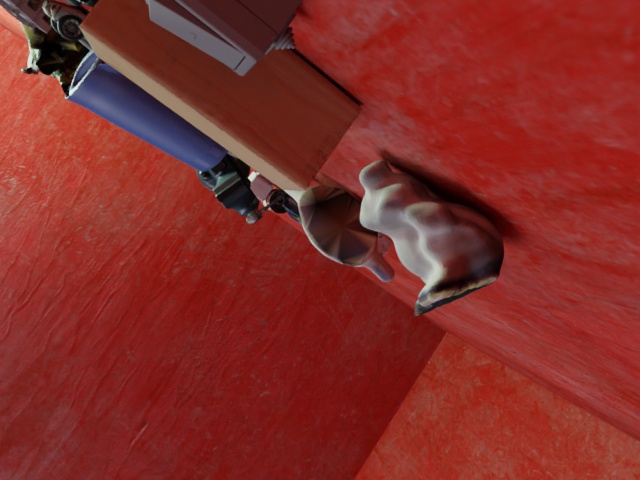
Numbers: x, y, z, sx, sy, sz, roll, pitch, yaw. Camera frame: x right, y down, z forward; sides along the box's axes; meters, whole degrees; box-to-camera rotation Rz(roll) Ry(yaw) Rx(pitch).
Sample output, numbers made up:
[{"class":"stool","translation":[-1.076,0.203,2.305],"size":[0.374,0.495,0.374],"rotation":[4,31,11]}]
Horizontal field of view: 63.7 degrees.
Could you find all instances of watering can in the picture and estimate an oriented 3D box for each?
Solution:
[{"class":"watering can","translation":[0.003,-0.047,0.934],"size":[0.349,0.104,0.223],"rotation":[43,178,8]}]

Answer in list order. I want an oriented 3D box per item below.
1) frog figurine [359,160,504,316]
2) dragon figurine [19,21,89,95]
[{"class":"frog figurine","translation":[0.110,-0.015,0.530],"size":[0.136,0.122,0.161],"rotation":[23,-136,-67]},{"class":"dragon figurine","translation":[-0.613,-0.454,1.145],"size":[0.245,0.123,0.403],"rotation":[41,170,22]}]
